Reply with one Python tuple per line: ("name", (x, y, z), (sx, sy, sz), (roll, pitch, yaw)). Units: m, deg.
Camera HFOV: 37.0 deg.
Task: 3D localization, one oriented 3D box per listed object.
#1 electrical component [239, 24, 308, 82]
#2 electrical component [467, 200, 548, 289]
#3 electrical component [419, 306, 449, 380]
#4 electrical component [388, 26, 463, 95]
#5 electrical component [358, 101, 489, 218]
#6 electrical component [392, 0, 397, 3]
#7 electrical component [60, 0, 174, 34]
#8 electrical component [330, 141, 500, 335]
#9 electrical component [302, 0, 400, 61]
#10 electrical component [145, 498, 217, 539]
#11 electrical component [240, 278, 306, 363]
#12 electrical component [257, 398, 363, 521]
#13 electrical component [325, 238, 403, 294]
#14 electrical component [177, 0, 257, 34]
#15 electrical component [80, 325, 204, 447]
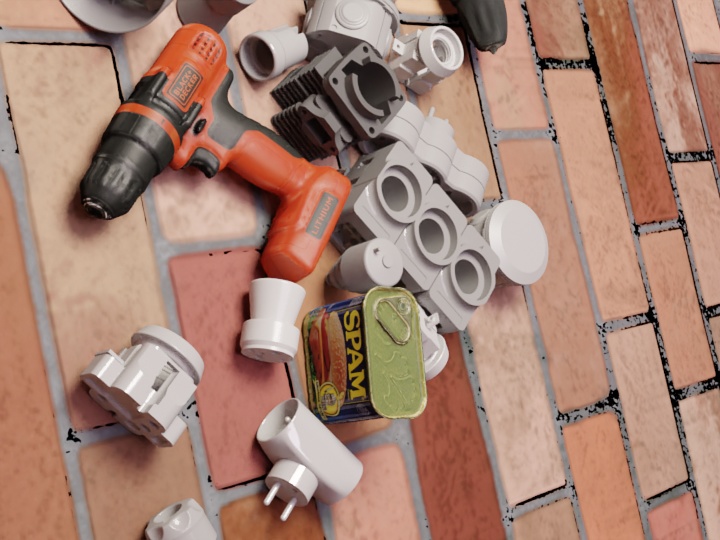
("electrical component", (-0.070, -0.180, 0.886), (0.046, 0.040, 0.040), (-35, 102, -46))
("electrical component", (0.135, -0.022, 1.010), (0.080, 0.051, 0.080), (12, 71, -38))
("electrical component", (0.043, 0.062, 0.910), (0.055, 0.066, 0.048), (49, 19, -30))
("electrical component", (0.061, -0.195, 0.990), (0.066, 0.055, 0.048), (27, 62, -32))
("electrical component", (0.063, -0.113, 0.972), (0.138, 0.052, 0.073), (36, 58, -29))
("electrical component", (0.025, -0.282, 0.992), (0.044, 0.044, 0.065), (38, 52, -27))
("electrical component", (-0.171, -0.228, 0.777), (0.099, 0.099, 0.064), (53, 45, -17))
("electrical component", (0.047, -0.025, 0.929), (0.150, 0.062, 0.089), (48, 53, -21))
("electrical component", (-0.010, -0.205, 0.918), (0.080, 0.080, 0.051), (27, 68, -33))
("electrical component", (-0.118, 0.194, 0.746), (0.043, 0.043, 0.062), (-37, 104, -40))
("electrical component", (-0.067, 0.039, 0.828), (0.045, 0.045, 0.055), (22, 66, -35))
("electrical component", (-0.046, 0.152, 0.817), (0.077, 0.043, 0.079), (48, 53, -21))
("electrical component", (0.000, 0.000, 0.872), (0.040, 0.078, 0.040), (11, 71, -37))
("electrical component", (-0.109, -0.214, 0.845), (0.044, 0.065, 0.044), (12, 71, -38))
("electrical component", (-0.145, 0.076, 0.745), (0.078, 0.058, 0.057), (47, 56, -21))
